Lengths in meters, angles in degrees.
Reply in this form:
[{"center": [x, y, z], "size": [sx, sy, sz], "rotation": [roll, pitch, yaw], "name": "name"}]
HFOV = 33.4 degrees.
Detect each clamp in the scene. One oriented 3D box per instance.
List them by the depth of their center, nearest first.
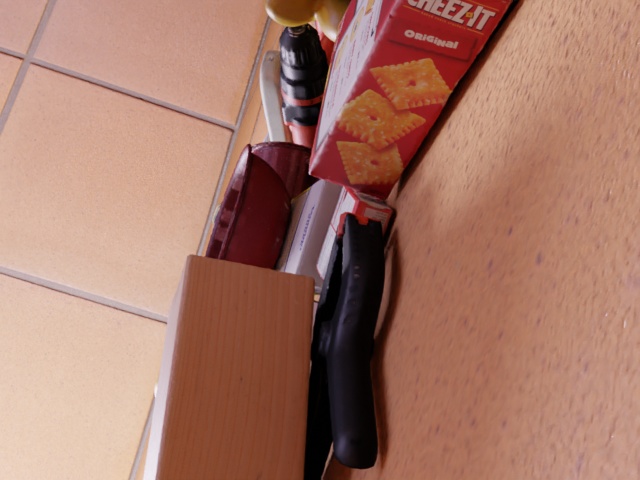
[{"center": [0.016, 0.072, 0.692], "size": [0.165, 0.036, 0.210], "rotation": [130, 154, -66], "name": "clamp"}]

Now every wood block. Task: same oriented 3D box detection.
[{"center": [-0.061, 0.124, 0.688], "size": [0.090, 0.090, 0.206], "rotation": [117, 161, -53], "name": "wood block"}]

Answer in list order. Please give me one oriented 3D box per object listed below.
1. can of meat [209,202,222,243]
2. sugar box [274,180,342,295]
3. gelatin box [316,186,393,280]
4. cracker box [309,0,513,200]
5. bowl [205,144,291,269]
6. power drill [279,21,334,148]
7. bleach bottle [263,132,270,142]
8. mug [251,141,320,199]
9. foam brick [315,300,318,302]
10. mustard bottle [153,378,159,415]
[{"center": [-0.072, 0.016, 1.147], "size": [0.058, 0.102, 0.084], "rotation": [119, 164, -54], "name": "can of meat"}, {"center": [-0.006, 0.001, 0.950], "size": [0.176, 0.048, 0.093], "rotation": [168, 120, -77], "name": "sugar box"}, {"center": [0.025, 0.000, 0.806], "size": [0.089, 0.030, 0.073], "rotation": [-115, 42, -77], "name": "gelatin box"}, {"center": [0.066, -0.155, 0.738], "size": [0.214, 0.072, 0.164], "rotation": [121, 164, -53], "name": "cracker box"}, {"center": [-0.067, -0.005, 0.990], "size": [0.162, 0.055, 0.162], "rotation": [-163, 91, -80], "name": "bowl"}, {"center": [0.000, -0.202, 1.126], "size": [0.184, 0.057, 0.187], "rotation": [83, -162, -53], "name": "power drill"}, {"center": [-0.056, -0.091, 1.391], "size": [0.251, 0.068, 0.102], "rotation": [-147, 76, -83], "name": "bleach bottle"}, {"center": [-0.030, -0.047, 1.087], "size": [0.117, 0.093, 0.081], "rotation": [-14, 60, 48], "name": "mug"}, {"center": [-0.036, 0.088, 0.932], "size": [0.051, 0.053, 0.078], "rotation": [-99, 27, -71], "name": "foam brick"}, {"center": [-0.126, 0.175, 1.092], "size": [0.058, 0.096, 0.192], "rotation": [-43, -15, -27], "name": "mustard bottle"}]
